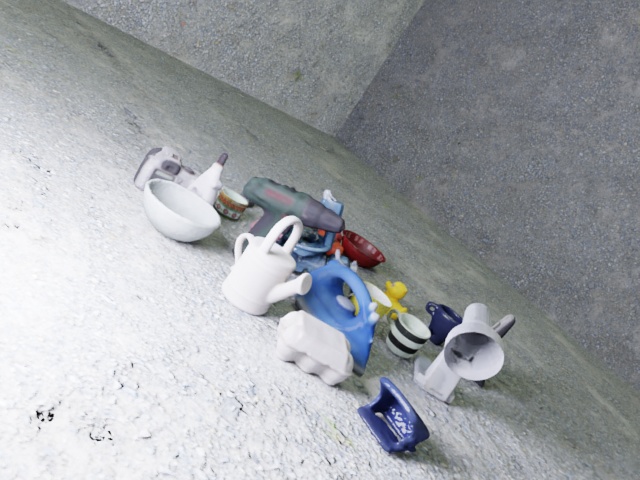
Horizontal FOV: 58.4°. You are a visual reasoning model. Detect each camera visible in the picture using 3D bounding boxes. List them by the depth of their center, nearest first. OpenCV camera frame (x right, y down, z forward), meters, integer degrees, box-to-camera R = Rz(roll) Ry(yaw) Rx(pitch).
[{"bbox_3d":[-0.346,-0.162,1.318,0.144,0.100,0.136,25,19,-32],"label":"camera"}]

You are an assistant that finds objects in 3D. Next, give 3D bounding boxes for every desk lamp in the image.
[{"bbox_3d":[0.299,0.243,1.237,0.118,0.213,0.203,34,16,-1],"label":"desk lamp"}]

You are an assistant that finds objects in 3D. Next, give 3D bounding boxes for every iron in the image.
[{"bbox_3d":[0.056,0.139,1.179,0.119,0.141,0.257,19,22,-44],"label":"iron"}]

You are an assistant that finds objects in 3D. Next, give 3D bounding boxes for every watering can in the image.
[{"bbox_3d":[-0.088,0.042,1.073,0.173,0.194,0.101,36,16,4],"label":"watering can"}]

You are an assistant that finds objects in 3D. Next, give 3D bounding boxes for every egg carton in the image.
[{"bbox_3d":[-0.009,0.192,1.026,0.150,0.069,0.107,30,16,-15],"label":"egg carton"}]

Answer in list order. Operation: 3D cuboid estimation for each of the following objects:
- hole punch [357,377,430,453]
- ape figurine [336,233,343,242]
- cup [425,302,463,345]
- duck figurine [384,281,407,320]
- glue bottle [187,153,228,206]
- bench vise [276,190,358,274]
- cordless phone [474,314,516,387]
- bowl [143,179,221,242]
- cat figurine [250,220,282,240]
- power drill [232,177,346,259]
[{"bbox_3d":[0.135,0.295,0.976,0.101,0.091,0.108,18,22,-45],"label":"hole punch"},{"bbox_3d":[0.039,-0.027,1.720,0.078,0.092,0.076,35,16,0],"label":"ape figurine"},{"bbox_3d":[0.317,0.227,1.537,0.118,0.095,0.092,34,16,-4],"label":"cup"},{"bbox_3d":[0.200,0.155,1.527,0.104,0.086,0.078,45,19,32],"label":"duck figurine"},{"bbox_3d":[-0.247,-0.116,1.250,0.078,0.173,0.037,43,18,27],"label":"glue bottle"},{"bbox_3d":[0.009,-0.001,1.348,0.208,0.219,0.121,25,18,-31],"label":"bench vise"},{"bbox_3d":[0.437,0.273,1.481,0.094,0.185,0.148,35,16,2],"label":"cordless phone"},{"bbox_3d":[-0.287,-0.047,1.150,0.168,0.074,0.167,32,16,-10],"label":"bowl"},{"bbox_3d":[-0.100,-0.038,1.423,0.067,0.117,0.127,17,23,-47],"label":"cat figurine"},{"bbox_3d":[-0.087,-0.021,1.233,0.229,0.208,0.076,36,16,6],"label":"power drill"}]
